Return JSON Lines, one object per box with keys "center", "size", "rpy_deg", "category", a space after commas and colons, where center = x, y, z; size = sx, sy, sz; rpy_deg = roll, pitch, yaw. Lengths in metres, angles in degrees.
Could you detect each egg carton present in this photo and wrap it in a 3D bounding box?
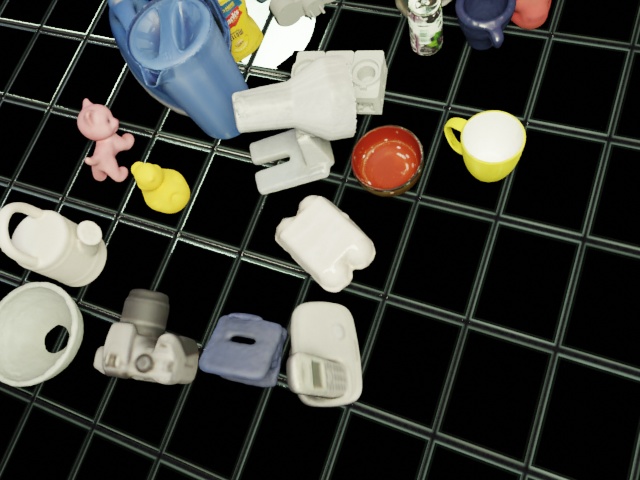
{"center": [0.008, 0.003, 0.879], "size": [0.107, 0.069, 0.150], "rpy_deg": [-46, 68, -4], "category": "egg carton"}

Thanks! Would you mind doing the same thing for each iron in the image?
{"center": [-0.307, -0.349, 1.031], "size": [0.118, 0.142, 0.258], "rpy_deg": [-33, 68, 1], "category": "iron"}

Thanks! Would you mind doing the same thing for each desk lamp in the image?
{"center": [-0.035, -0.172, 0.870], "size": [0.203, 0.214, 0.118], "rpy_deg": [-17, 69, 7], "category": "desk lamp"}

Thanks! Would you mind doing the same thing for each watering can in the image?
{"center": [-0.431, 0.001, 0.914], "size": [0.173, 0.194, 0.101], "rpy_deg": [-27, 68, 3], "category": "watering can"}

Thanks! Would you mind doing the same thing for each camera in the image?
{"center": [-0.265, 0.146, 0.877], "size": [0.143, 0.101, 0.137], "rpy_deg": [3, 73, 14], "category": "camera"}

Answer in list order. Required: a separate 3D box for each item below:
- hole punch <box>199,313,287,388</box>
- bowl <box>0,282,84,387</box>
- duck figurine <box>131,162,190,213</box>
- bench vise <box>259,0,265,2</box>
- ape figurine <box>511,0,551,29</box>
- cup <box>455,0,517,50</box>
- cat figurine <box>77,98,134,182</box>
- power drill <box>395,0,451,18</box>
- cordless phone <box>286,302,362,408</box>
{"center": [-0.113, 0.158, 0.843], "size": [0.108, 0.091, 0.101], "rpy_deg": [6, 73, 15], "category": "hole punch"}
{"center": [-0.449, 0.156, 0.931], "size": [0.167, 0.075, 0.167], "rpy_deg": [-4, 71, 12], "category": "bowl"}
{"center": [-0.276, -0.096, 0.969], "size": [0.104, 0.086, 0.077], "rpy_deg": [36, 83, 21], "category": "duck figurine"}
{"center": [-0.057, -0.540, 0.995], "size": [0.207, 0.220, 0.121], "rpy_deg": [-39, 68, -1], "category": "bench vise"}
{"center": [0.338, -0.394, 0.923], "size": [0.077, 0.092, 0.076], "rpy_deg": [-9, 70, 10], "category": "ape figurine"}
{"center": [0.269, -0.342, 0.921], "size": [0.091, 0.095, 0.117], "rpy_deg": [-16, 69, 7], "category": "cup"}
{"center": [-0.388, -0.181, 1.006], "size": [0.067, 0.118, 0.128], "rpy_deg": [-2, 71, 13], "category": "cat figurine"}
{"center": [0.162, -0.460, 0.924], "size": [0.229, 0.209, 0.075], "rpy_deg": [-37, 68, -1], "category": "power drill"}
{"center": [-0.005, 0.148, 0.771], "size": [0.094, 0.185, 0.147], "rpy_deg": [-13, 69, 9], "category": "cordless phone"}
